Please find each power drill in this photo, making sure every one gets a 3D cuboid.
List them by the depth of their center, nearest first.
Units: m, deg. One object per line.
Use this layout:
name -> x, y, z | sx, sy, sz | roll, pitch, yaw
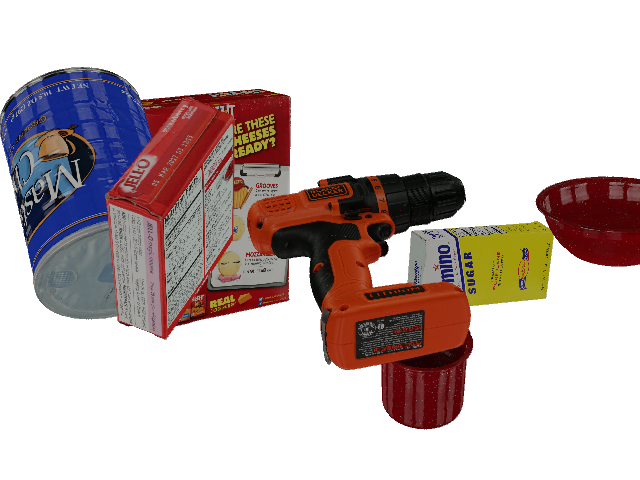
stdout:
power drill -> 0.048, 0.013, 0.822 | 0.184, 0.057, 0.188 | -12, 34, -9

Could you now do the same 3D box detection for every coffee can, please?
coffee can -> -0.155, -0.032, 0.727 | 0.102, 0.140, 0.103 | -16, -32, -10

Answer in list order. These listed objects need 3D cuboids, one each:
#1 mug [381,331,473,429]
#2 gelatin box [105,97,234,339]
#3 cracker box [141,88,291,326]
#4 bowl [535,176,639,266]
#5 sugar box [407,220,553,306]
mug -> 0.109, 0.125, 1.057 | 0.093, 0.081, 0.117 | 24, 40, 34
gelatin box -> -0.068, -0.010, 0.497 | 0.030, 0.089, 0.073 | 19, 49, 12
cracker box -> -0.114, -0.034, 1.043 | 0.163, 0.214, 0.072 | -11, 20, -34
bowl -> 0.305, -0.016, 1.111 | 0.162, 0.055, 0.162 | -3, 23, 1
sugar box -> 0.194, 0.031, 1.298 | 0.176, 0.093, 0.048 | -6, 20, -22
